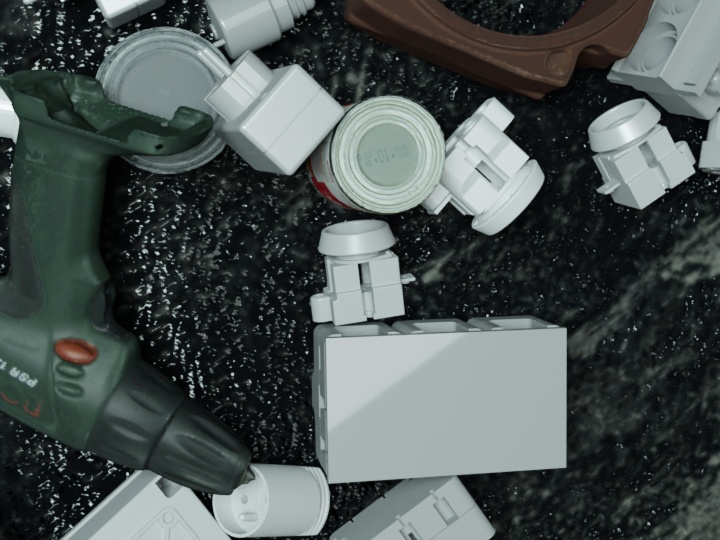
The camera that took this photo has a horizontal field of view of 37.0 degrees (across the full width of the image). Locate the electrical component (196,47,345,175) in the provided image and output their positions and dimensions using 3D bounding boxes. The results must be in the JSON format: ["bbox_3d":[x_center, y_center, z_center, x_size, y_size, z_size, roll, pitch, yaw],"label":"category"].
[{"bbox_3d":[-0.060,-0.095,0.596,0.076,0.083,0.047,42,83,-18],"label":"electrical component"}]

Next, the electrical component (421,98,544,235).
[{"bbox_3d":[0.077,-0.059,0.674,0.057,0.058,0.078,41,87,-9],"label":"electrical component"}]

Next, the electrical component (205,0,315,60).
[{"bbox_3d":[-0.057,-0.157,0.649,0.078,0.040,0.040,-26,99,-7],"label":"electrical component"}]

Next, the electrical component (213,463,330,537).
[{"bbox_3d":[-0.048,0.142,0.666,0.081,0.043,0.043,18,92,-54],"label":"electrical component"}]

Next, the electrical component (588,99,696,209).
[{"bbox_3d":[0.179,-0.077,0.697,0.066,0.048,0.055,-34,107,-6],"label":"electrical component"}]

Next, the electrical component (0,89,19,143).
[{"bbox_3d":[-0.198,-0.093,0.629,0.078,0.040,0.040,9,93,-11],"label":"electrical component"}]

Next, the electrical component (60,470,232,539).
[{"bbox_3d":[-0.128,0.191,0.639,0.109,0.056,0.108,-42,102,-31],"label":"electrical component"}]

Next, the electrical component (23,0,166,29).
[{"bbox_3d":[-0.165,-0.180,0.623,0.076,0.047,0.083,-27,99,-7],"label":"electrical component"}]

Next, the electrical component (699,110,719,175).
[{"bbox_3d":[0.261,-0.089,0.703,0.078,0.058,0.057,7,92,-28],"label":"electrical component"}]

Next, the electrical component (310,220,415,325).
[{"bbox_3d":[0.000,0.000,0.671,0.066,0.048,0.055,-9,104,-10],"label":"electrical component"}]

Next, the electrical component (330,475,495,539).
[{"bbox_3d":[0.035,0.173,0.690,0.089,0.050,0.055,-36,100,-6],"label":"electrical component"}]

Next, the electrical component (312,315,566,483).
[{"bbox_3d":[0.048,0.078,0.678,0.150,0.062,0.089,-2,95,-10],"label":"electrical component"}]

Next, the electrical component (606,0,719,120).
[{"bbox_3d":[0.223,-0.163,0.687,0.063,0.079,0.121,29,89,-33],"label":"electrical component"}]
